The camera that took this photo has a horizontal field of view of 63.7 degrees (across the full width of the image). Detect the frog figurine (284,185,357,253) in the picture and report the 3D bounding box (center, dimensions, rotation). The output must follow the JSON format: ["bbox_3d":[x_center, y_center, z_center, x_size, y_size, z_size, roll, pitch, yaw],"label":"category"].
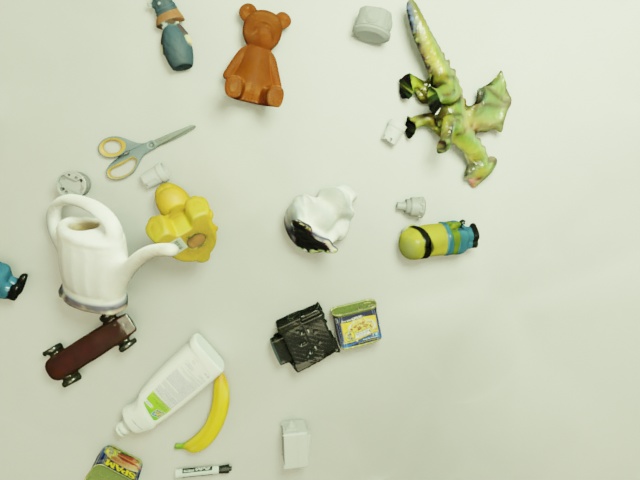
[{"bbox_3d":[0.003,-0.055,1.091,0.137,0.120,0.163,28,56,-3],"label":"frog figurine"}]

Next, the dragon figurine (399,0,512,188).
[{"bbox_3d":[0.308,-0.313,1.118,0.244,0.122,0.407,-11,99,-25],"label":"dragon figurine"}]

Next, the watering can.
[{"bbox_3d":[-0.395,0.042,0.956,0.350,0.105,0.220,21,117,27],"label":"watering can"}]
